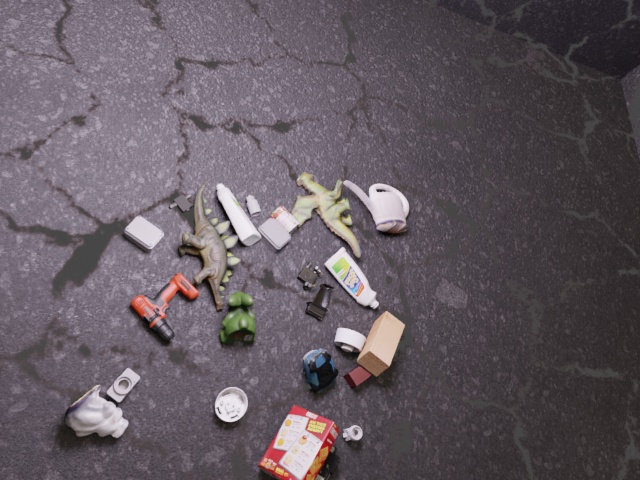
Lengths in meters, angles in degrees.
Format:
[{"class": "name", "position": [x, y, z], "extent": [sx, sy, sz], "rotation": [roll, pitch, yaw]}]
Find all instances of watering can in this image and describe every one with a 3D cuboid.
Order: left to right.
[{"class": "watering can", "position": [0.246, -0.134, 2.116], "extent": [0.347, 0.102, 0.228], "rotation": [6, 61, -36]}]

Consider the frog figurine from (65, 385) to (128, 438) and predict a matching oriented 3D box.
[{"class": "frog figurine", "position": [-0.636, 0.512, 1.465], "extent": [0.137, 0.123, 0.159], "rotation": [-37, 92, 2]}]

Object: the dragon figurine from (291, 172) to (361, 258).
[{"class": "dragon figurine", "position": [0.006, -0.103, 2.046], "extent": [0.243, 0.120, 0.417], "rotation": [-11, 67, -7]}]
